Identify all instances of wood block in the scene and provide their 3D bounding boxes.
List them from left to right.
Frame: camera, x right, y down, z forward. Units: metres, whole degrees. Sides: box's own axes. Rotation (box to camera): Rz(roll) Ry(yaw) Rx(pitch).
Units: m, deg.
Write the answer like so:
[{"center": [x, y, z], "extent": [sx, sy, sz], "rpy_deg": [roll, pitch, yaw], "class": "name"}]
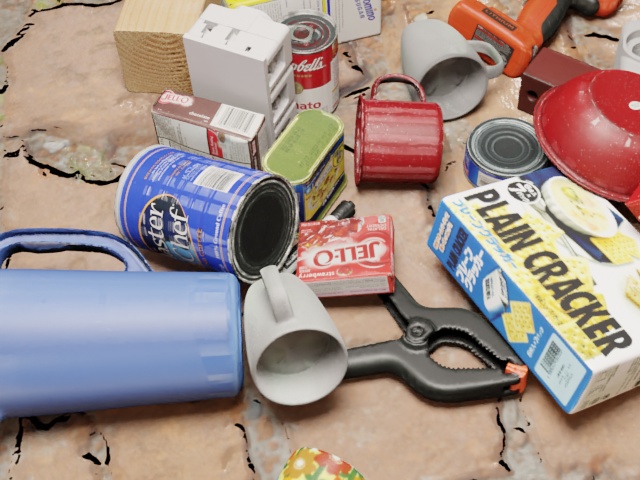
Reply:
[{"center": [-0.161, -0.270, 1.211], "extent": [0.090, 0.091, 0.206], "rpy_deg": [4, 53, 6], "class": "wood block"}]

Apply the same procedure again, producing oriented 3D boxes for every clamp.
[{"center": [0.086, 0.083, 0.957], "extent": [0.210, 0.036, 0.164], "rpy_deg": [12, 54, 16], "class": "clamp"}]

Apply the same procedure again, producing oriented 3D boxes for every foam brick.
[{"center": [0.255, -0.158, 1.126], "extent": [0.078, 0.053, 0.051], "rpy_deg": [27, 59, 23], "class": "foam brick"}]

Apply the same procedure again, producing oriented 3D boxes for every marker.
[{"center": [-0.007, 0.001, 1.036], "extent": [0.020, 0.020, 0.121], "rpy_deg": [33, 60, 25], "class": "marker"}]

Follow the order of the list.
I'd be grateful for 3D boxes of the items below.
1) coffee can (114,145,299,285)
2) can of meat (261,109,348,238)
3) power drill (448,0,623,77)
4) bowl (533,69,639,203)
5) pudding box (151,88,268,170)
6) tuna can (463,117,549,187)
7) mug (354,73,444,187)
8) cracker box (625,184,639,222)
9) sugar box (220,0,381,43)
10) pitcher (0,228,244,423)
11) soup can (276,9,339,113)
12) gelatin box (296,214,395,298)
[{"center": [-0.105, -0.025, 0.991], "extent": [0.140, 0.103, 0.102], "rpy_deg": [16, 53, 31], "class": "coffee can"}, {"center": [-0.015, -0.067, 1.049], "extent": [0.057, 0.084, 0.102], "rpy_deg": [23, 57, 18], "class": "can of meat"}, {"center": [0.229, -0.283, 1.207], "extent": [0.184, 0.057, 0.187], "rpy_deg": [38, 64, 15], "class": "power drill"}, {"center": [0.289, -0.112, 1.020], "extent": [0.162, 0.055, 0.162], "rpy_deg": [8, 51, -10], "class": "bowl"}, {"center": [-0.109, -0.098, 1.074], "extent": [0.113, 0.090, 0.039], "rpy_deg": [18, 57, 15], "class": "pudding box"}, {"center": [0.190, -0.085, 1.085], "extent": [0.086, 0.034, 0.086], "rpy_deg": [-1, 52, 1], "class": "tuna can"}, {"center": [0.078, -0.110, 1.069], "extent": [0.081, 0.093, 0.117], "rpy_deg": [2, 78, -2], "class": "mug"}, {"center": [0.394, -0.047, 0.970], "extent": [0.164, 0.072, 0.213], "rpy_deg": [49, 62, -11], "class": "cracker box"}, {"center": [-0.020, -0.257, 1.192], "extent": [0.176, 0.093, 0.048], "rpy_deg": [-17, 54, -11], "class": "sugar box"}, {"center": [-0.189, 0.076, 0.920], "extent": [0.242, 0.149, 0.145], "rpy_deg": [-2, 18, -3], "class": "pitcher"}, {"center": [-0.014, -0.183, 1.128], "extent": [0.068, 0.102, 0.068], "rpy_deg": [-1, 52, 1], "class": "soup can"}, {"center": [0.024, 0.015, 0.983], "extent": [0.089, 0.030, 0.073], "rpy_deg": [-5, 49, 9], "class": "gelatin box"}]
